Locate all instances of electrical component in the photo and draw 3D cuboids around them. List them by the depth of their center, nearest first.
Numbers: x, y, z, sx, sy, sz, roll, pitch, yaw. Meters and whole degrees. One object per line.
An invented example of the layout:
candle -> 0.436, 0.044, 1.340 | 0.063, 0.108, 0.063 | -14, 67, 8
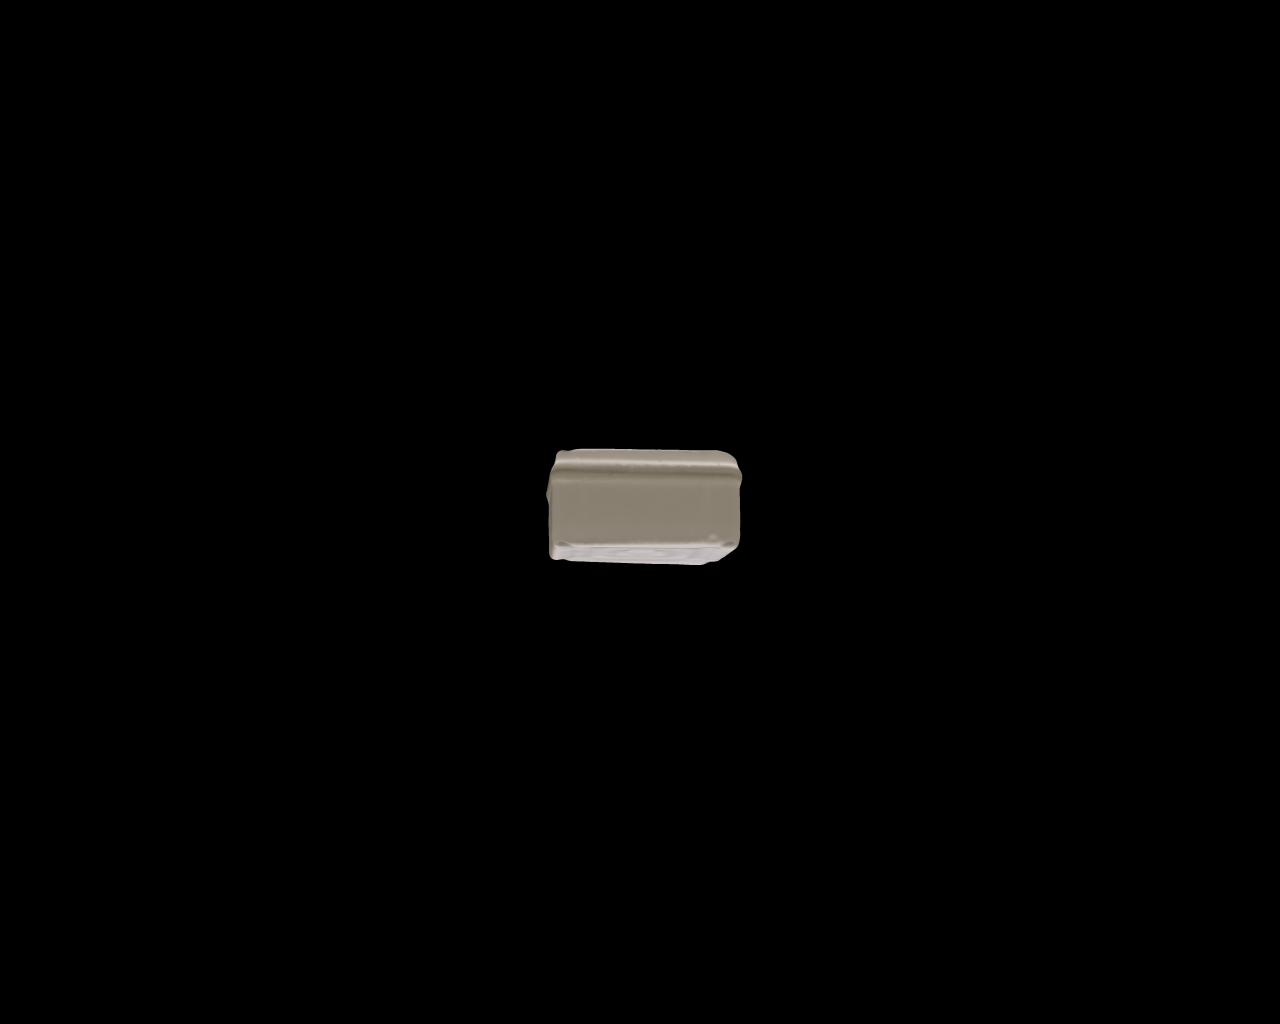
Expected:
electrical component -> 0.001, -0.003, 0.650 | 0.113, 0.057, 0.078 | 1, -11, -7
